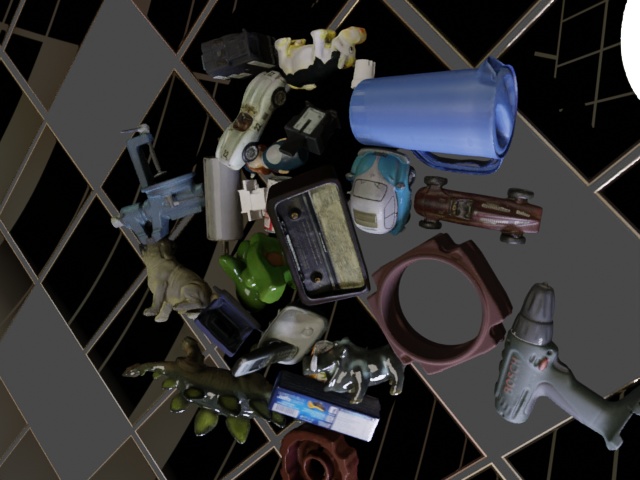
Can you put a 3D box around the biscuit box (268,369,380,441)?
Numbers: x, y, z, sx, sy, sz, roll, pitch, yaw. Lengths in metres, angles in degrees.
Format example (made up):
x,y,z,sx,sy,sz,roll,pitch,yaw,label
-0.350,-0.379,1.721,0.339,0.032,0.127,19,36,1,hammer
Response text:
x,y,z,sx,sy,sz,roll,pitch,yaw,label
0.008,0.308,1.007,0.203,0.063,0.059,19,111,-1,biscuit box

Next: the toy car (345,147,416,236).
x,y,z,sx,sy,sz,roll,pitch,yaw,label
0.093,-0.066,0.895,0.109,0.103,0.161,17,132,26,toy car

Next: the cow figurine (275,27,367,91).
x,y,z,sx,sy,sz,roll,pitch,yaw,label
0.006,-0.318,0.942,0.168,0.068,0.098,1,105,33,cow figurine

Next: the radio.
x,y,z,sx,sy,sz,roll,pitch,yaw,label
-0.002,-0.003,0.933,0.131,0.073,0.229,-15,115,6,radio

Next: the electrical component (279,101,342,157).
x,y,z,sx,sy,sz,roll,pitch,yaw,label
-0.023,-0.186,0.957,0.075,0.047,0.119,23,70,23,electrical component

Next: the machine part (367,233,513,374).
x,y,z,sx,sy,sz,roll,pitch,yaw,label
0.195,0.106,0.896,0.201,0.087,0.201,-33,80,31,machine part

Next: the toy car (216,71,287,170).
x,y,z,sx,sy,sz,roll,pitch,yaw,label
-0.129,-0.227,1.014,0.074,0.056,0.201,32,96,41,toy car

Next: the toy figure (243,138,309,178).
x,y,z,sx,sy,sz,roll,pitch,yaw,label
-0.095,-0.159,1.038,0.155,0.057,0.064,-5,57,32,toy figure

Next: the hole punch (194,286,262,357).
x,y,z,sx,sy,sz,roll,pitch,yaw,label
-0.188,0.167,1.093,0.142,0.116,0.092,42,80,-4,hole punch

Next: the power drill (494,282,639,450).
x,y,z,sx,sy,sz,roll,pitch,yaw,label
0.377,0.202,0.811,0.207,0.086,0.231,25,112,20,power drill

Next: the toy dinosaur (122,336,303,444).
x,y,z,sx,sy,sz,roll,pitch,yaw,label
-0.161,0.305,1.074,0.472,0.199,0.105,8,118,-4,toy dinosaur

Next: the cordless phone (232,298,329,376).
x,y,z,sx,sy,sz,roll,pitch,yaw,label
-0.082,0.186,1.014,0.089,0.184,0.146,47,118,20,cordless phone

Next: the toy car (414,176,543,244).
x,y,z,sx,sy,sz,roll,pitch,yaw,label
0.246,-0.048,0.860,0.202,0.053,0.089,14,102,29,toy car

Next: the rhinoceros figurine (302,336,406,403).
x,y,z,sx,sy,sz,roll,pitch,yaw,label
0.063,0.229,0.968,0.190,0.073,0.112,-6,97,7,rhinoceros figurine

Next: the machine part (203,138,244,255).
x,y,z,sx,sy,sz,roll,pitch,yaw,label
-0.196,-0.085,1.096,0.079,0.079,0.243,3,100,30,machine part

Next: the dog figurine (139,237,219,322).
x,y,z,sx,sy,sz,roll,pitch,yaw,label
-0.310,0.072,1.189,0.172,0.121,0.190,-3,71,-9,dog figurine

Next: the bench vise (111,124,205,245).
x,y,z,sx,sy,sz,roll,pitch,yaw,label
-0.356,-0.120,1.139,0.224,0.129,0.240,-14,101,16,bench vise

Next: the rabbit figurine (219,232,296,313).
x,y,z,sx,sy,sz,roll,pitch,yaw,label
-0.128,0.077,1.064,0.159,0.121,0.170,44,132,9,rabbit figurine

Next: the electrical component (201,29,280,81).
x,y,z,sx,sy,sz,roll,pitch,yaw,label
-0.153,-0.341,1.004,0.134,0.115,0.058,-6,93,29,electrical component

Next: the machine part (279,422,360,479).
x,y,z,sx,sy,sz,roll,pitch,yaw,label
-0.001,0.457,1.089,0.180,0.056,0.179,5,100,30,machine part
